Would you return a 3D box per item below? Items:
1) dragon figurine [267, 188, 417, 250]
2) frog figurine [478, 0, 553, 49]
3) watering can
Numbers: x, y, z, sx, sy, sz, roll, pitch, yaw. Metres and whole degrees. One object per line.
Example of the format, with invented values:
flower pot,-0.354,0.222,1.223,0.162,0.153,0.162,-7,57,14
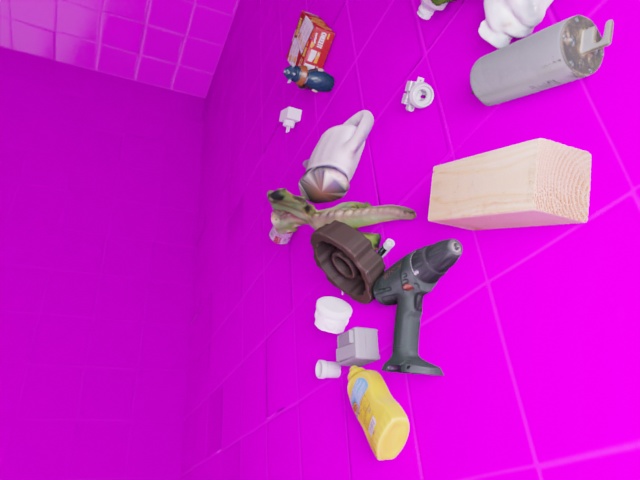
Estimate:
dragon figurine,0.003,-0.055,1.094,0.406,0.242,0.124,157,125,-66
frog figurine,0.277,-0.359,0.733,0.157,0.123,0.139,-35,68,45
watering can,0.017,-0.180,1.242,0.343,0.103,0.229,-32,30,56
